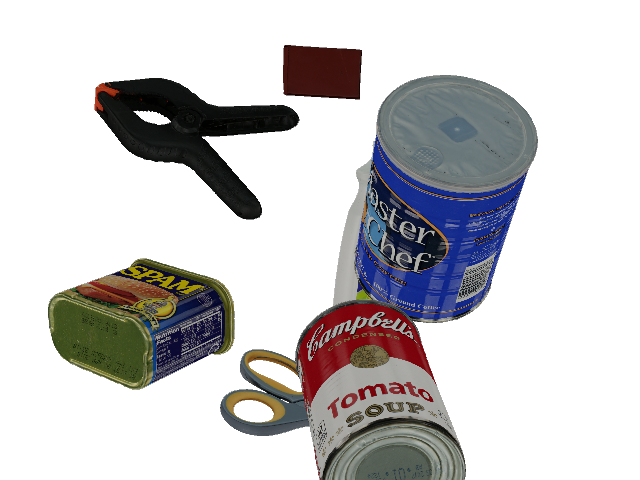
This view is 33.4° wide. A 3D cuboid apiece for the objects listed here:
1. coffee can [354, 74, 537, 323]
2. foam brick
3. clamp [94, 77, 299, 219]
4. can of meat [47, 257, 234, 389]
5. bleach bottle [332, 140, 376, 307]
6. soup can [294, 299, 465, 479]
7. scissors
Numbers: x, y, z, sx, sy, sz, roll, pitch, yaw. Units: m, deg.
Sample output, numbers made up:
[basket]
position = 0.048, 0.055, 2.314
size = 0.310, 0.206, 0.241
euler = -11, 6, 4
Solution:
[coffee can]
position = 0.081, -0.026, 0.726
size = 0.102, 0.103, 0.140
euler = 0, -41, -6
[foam brick]
position = 0.001, -0.174, 1.101
size = 0.078, 0.051, 0.053
euler = 2, 10, -6
[clamp]
position = -0.102, -0.097, 0.898
size = 0.171, 0.120, 0.039
euler = 29, -41, 1
[can of meat]
position = -0.125, 0.057, 0.740
size = 0.102, 0.057, 0.083
euler = 15, 23, 34
[bleach bottle]
position = 0.066, 0.002, 1.324
size = 0.102, 0.251, 0.068
euler = -3, 16, -19
[soup can]
position = 0.026, 0.084, 0.521
size = 0.068, 0.068, 0.102
euler = 0, 28, -8
[scissors]
position = 0.002, 0.155, 0.878
size = 0.202, 0.016, 0.096
euler = 31, 46, 26
